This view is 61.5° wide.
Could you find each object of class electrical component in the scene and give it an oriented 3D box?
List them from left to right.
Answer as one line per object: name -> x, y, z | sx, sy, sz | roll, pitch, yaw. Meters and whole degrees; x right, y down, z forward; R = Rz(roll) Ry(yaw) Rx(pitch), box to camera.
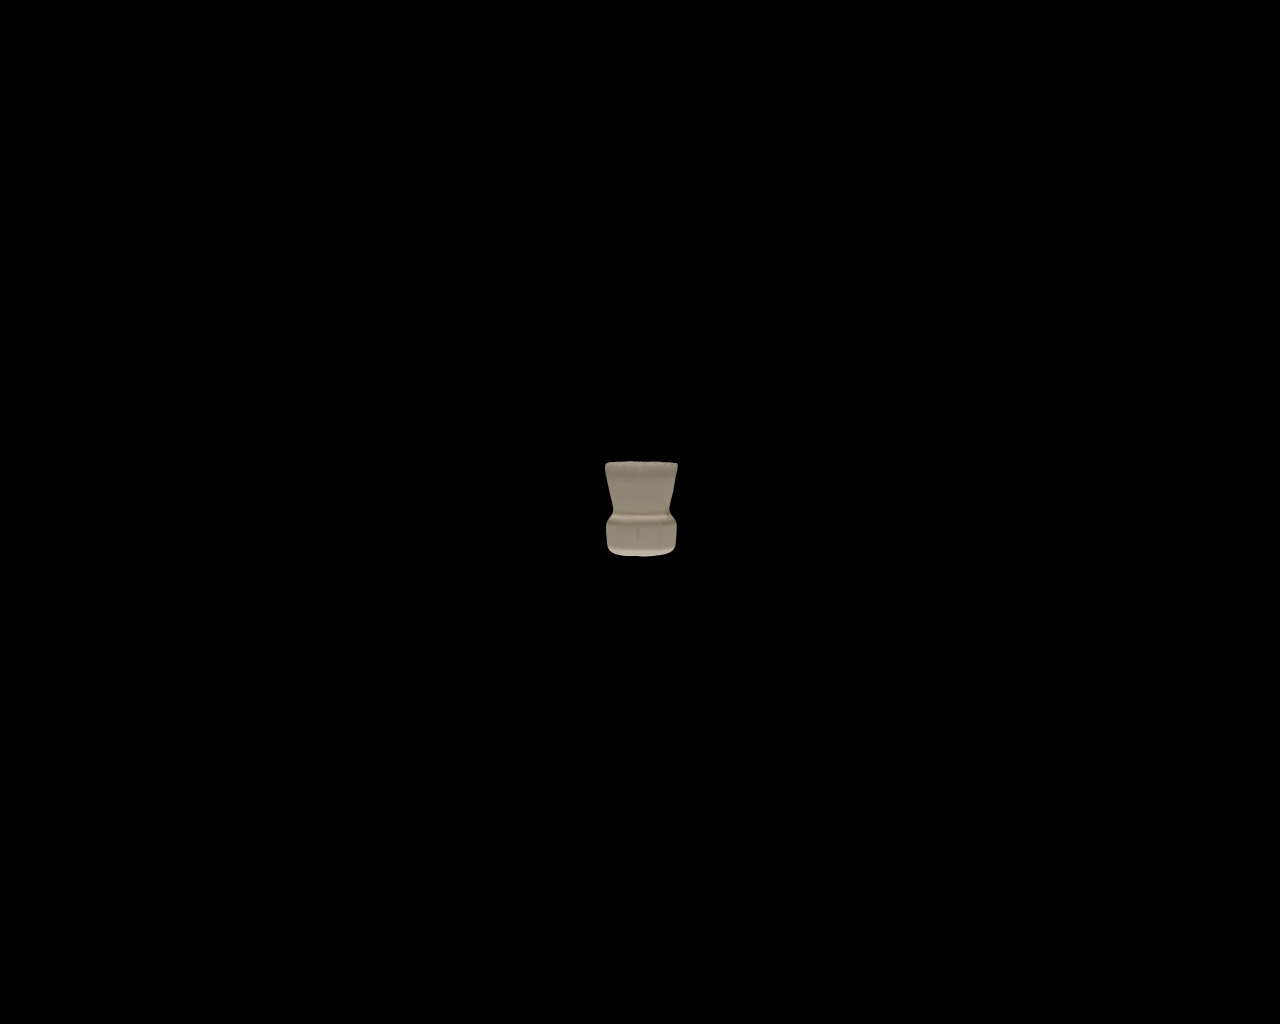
electrical component -> 0.001, -0.003, 0.650 | 0.045, 0.055, 0.045 | 0, 5, 0
